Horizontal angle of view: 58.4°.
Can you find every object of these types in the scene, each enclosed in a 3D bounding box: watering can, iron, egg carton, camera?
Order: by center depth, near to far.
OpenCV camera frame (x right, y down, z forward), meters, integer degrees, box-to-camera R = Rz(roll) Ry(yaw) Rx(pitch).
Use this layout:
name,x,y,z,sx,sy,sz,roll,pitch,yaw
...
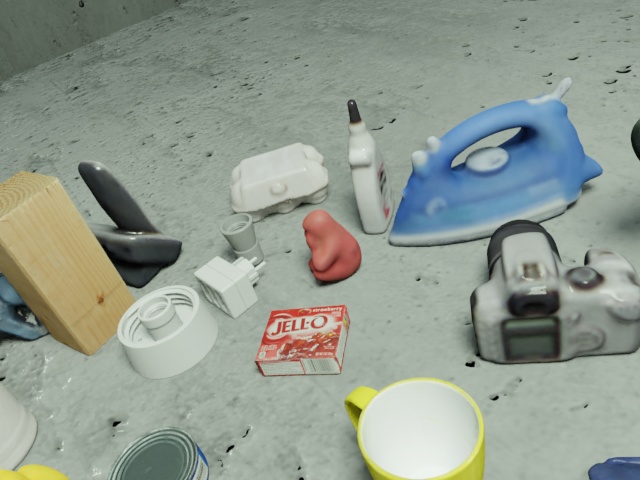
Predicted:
name,x,y,z,sx,sy,sz,roll,pitch,yaw
camera,0.213,0.032,0.540,0.143,0.101,0.137,-7,37,15
watering can,-0.382,0.151,0.567,0.101,0.194,0.172,-35,38,-22
iron,0.191,-0.090,0.679,0.258,0.142,0.118,-20,35,-2
egg carton,-0.061,-0.085,0.848,0.150,0.069,0.107,-17,35,2

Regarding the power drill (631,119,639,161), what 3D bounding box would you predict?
name,x,y,z,sx,sy,sz,roll,pitch,yaw
power drill,0.398,-0.087,0.523,0.229,0.209,0.075,-20,35,-2

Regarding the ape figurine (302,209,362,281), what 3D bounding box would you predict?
name,x,y,z,sx,sy,sz,roll,pitch,yaw
ape figurine,0.006,0.002,0.681,0.076,0.092,0.078,-2,39,22

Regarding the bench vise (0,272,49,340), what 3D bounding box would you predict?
name,x,y,z,sx,sy,sz,roll,pitch,yaw
bench vise,-0.452,0.048,0.714,0.208,0.220,0.121,-40,40,-27

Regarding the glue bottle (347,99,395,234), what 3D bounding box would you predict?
name,x,y,z,sx,sy,sz,roll,pitch,yaw
glue bottle,0.058,-0.096,0.718,0.037,0.173,0.078,-5,38,19

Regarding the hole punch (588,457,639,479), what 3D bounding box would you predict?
name,x,y,z,sx,sy,sz,roll,pitch,yaw
hole punch,0.223,0.176,0.351,0.108,0.091,0.101,-6,37,17

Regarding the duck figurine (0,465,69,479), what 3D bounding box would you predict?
name,x,y,z,sx,sy,sz,roll,pitch,yaw
duck figurine,-0.259,0.232,0.497,0.077,0.086,0.104,-26,36,-11

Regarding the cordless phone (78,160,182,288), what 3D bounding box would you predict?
name,x,y,z,sx,sy,sz,roll,pitch,yaw
cordless phone,-0.287,-0.036,0.784,0.147,0.185,0.094,7,43,31
